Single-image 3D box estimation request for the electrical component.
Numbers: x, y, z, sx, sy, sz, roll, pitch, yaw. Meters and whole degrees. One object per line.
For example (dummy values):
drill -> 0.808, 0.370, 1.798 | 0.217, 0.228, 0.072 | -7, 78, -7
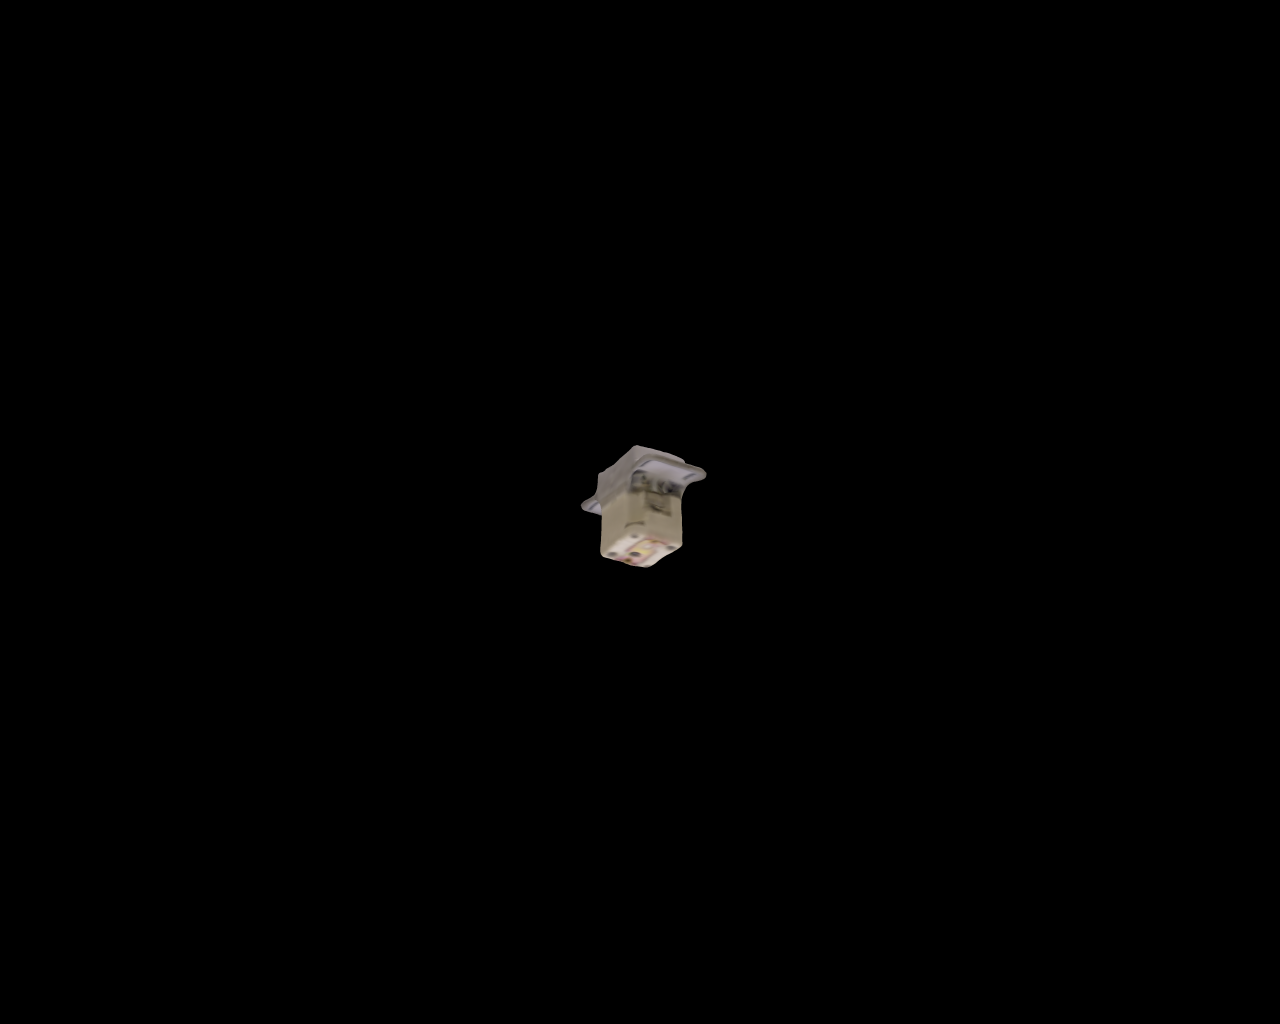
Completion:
electrical component -> 0.001, -0.003, 0.650 | 0.042, 0.064, 0.081 | 16, -31, -28
